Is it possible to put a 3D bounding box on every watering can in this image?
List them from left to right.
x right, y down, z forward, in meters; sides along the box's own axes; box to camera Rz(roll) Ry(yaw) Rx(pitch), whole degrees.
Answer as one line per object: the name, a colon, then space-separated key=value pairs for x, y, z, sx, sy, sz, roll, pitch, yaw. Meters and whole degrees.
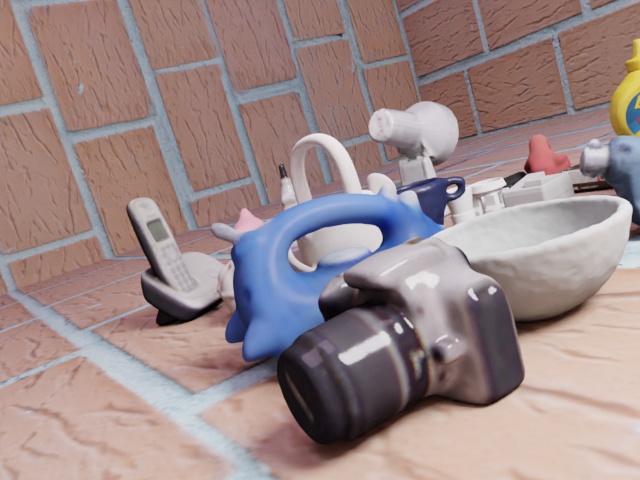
watering can: x=0.021 y=-0.027 z=0.656 sx=0.100 sy=0.194 sz=0.173 roll=-12 pitch=10 yaw=29

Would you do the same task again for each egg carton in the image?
egg carton: x=-0.060 y=0.049 z=0.752 sx=0.150 sy=0.069 sz=0.107 roll=-19 pitch=9 yaw=-14

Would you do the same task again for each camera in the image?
camera: x=0.033 y=0.061 z=0.376 sx=0.137 sy=0.101 sz=0.142 roll=-21 pitch=10 yaw=-28

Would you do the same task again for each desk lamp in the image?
desk lamp: x=0.169 y=-0.140 z=1.036 sx=0.117 sy=0.213 sz=0.204 roll=-9 pitch=12 yaw=43

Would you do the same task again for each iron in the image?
iron: x=0.029 y=0.017 z=0.533 sx=0.259 sy=0.141 sz=0.118 roll=-20 pitch=9 yaw=-19

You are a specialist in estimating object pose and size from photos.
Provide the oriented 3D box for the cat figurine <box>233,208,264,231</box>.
cat figurine: x=-0.103 y=-0.005 z=1.024 sx=0.128 sy=0.118 sz=0.067 roll=-23 pitch=11 yaw=-38

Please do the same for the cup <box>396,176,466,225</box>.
cup: x=0.150 y=-0.034 z=0.790 sx=0.117 sy=0.095 sz=0.092 roll=-16 pitch=9 yaw=8

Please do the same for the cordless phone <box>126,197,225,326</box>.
cordless phone: x=-0.207 y=0.018 z=0.845 sx=0.094 sy=0.185 sz=0.148 roll=-14 pitch=9 yaw=21

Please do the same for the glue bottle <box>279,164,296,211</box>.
glue bottle: x=-0.050 y=-0.061 z=1.090 sx=0.037 sy=0.173 sz=0.078 roll=-15 pitch=9 yaw=9

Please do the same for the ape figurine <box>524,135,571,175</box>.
ape figurine: x=0.401 y=-0.145 z=1.029 sx=0.076 sy=0.092 sz=0.077 roll=-24 pitch=11 yaw=-41

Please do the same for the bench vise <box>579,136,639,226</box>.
bench vise: x=0.357 y=-0.124 z=0.539 sx=0.207 sy=0.220 sz=0.121 roll=-17 pitch=9 yaw=-4

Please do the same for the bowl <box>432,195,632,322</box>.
bowl: x=0.167 y=0.021 z=0.465 sx=0.167 sy=0.075 sz=0.167 roll=-16 pitch=8 yaw=3
